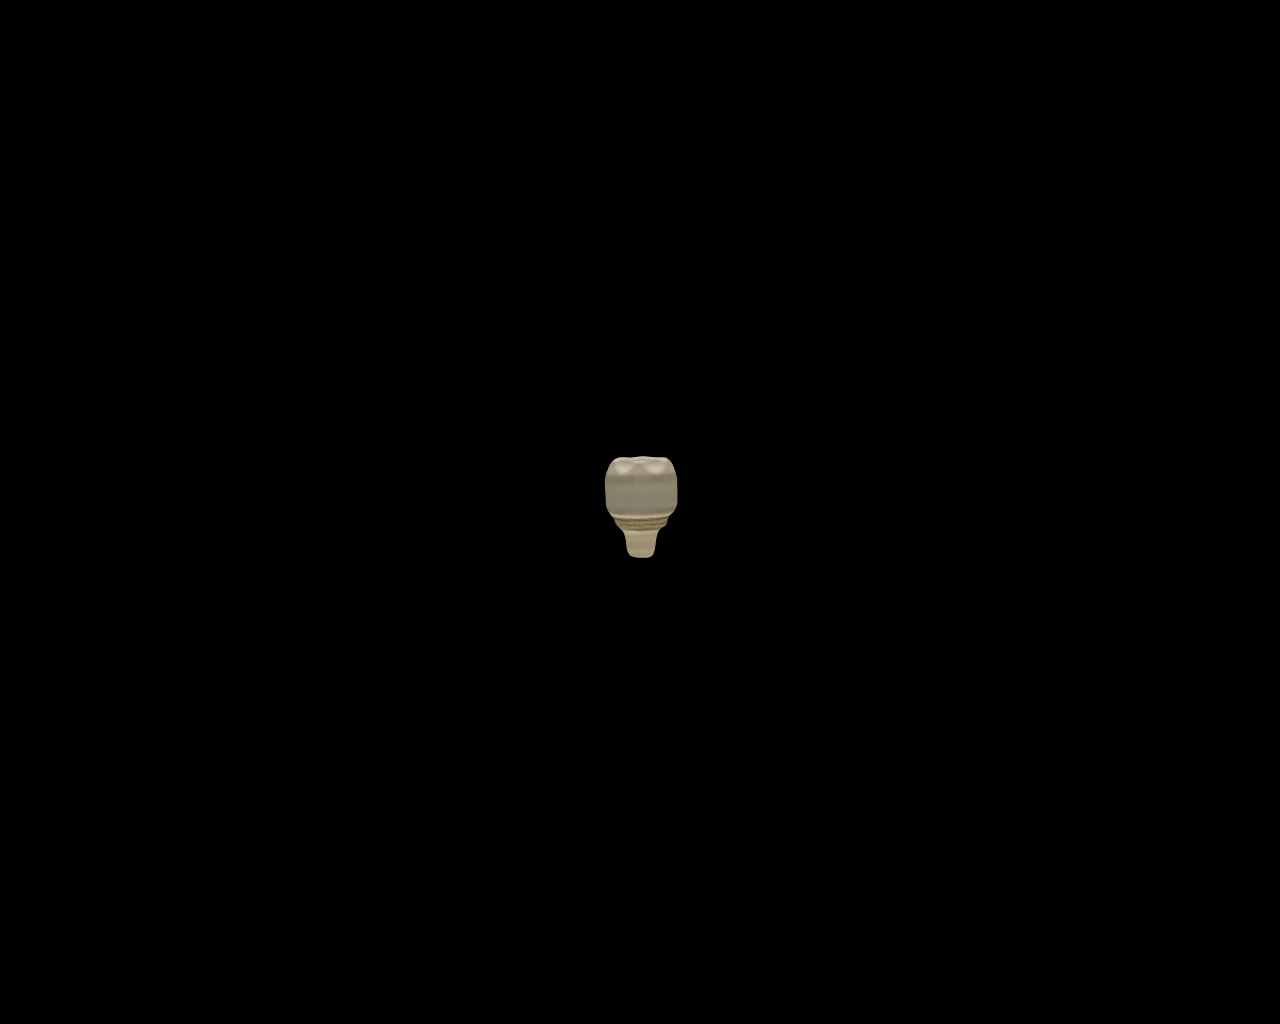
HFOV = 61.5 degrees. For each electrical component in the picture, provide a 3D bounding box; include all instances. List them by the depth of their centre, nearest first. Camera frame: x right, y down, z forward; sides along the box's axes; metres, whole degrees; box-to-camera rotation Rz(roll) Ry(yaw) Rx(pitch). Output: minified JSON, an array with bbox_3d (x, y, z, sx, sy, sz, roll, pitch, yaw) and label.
[{"bbox_3d":[0.001,-0.003,0.650,0.043,0.062,0.043,0,6,0],"label":"electrical component"}]
